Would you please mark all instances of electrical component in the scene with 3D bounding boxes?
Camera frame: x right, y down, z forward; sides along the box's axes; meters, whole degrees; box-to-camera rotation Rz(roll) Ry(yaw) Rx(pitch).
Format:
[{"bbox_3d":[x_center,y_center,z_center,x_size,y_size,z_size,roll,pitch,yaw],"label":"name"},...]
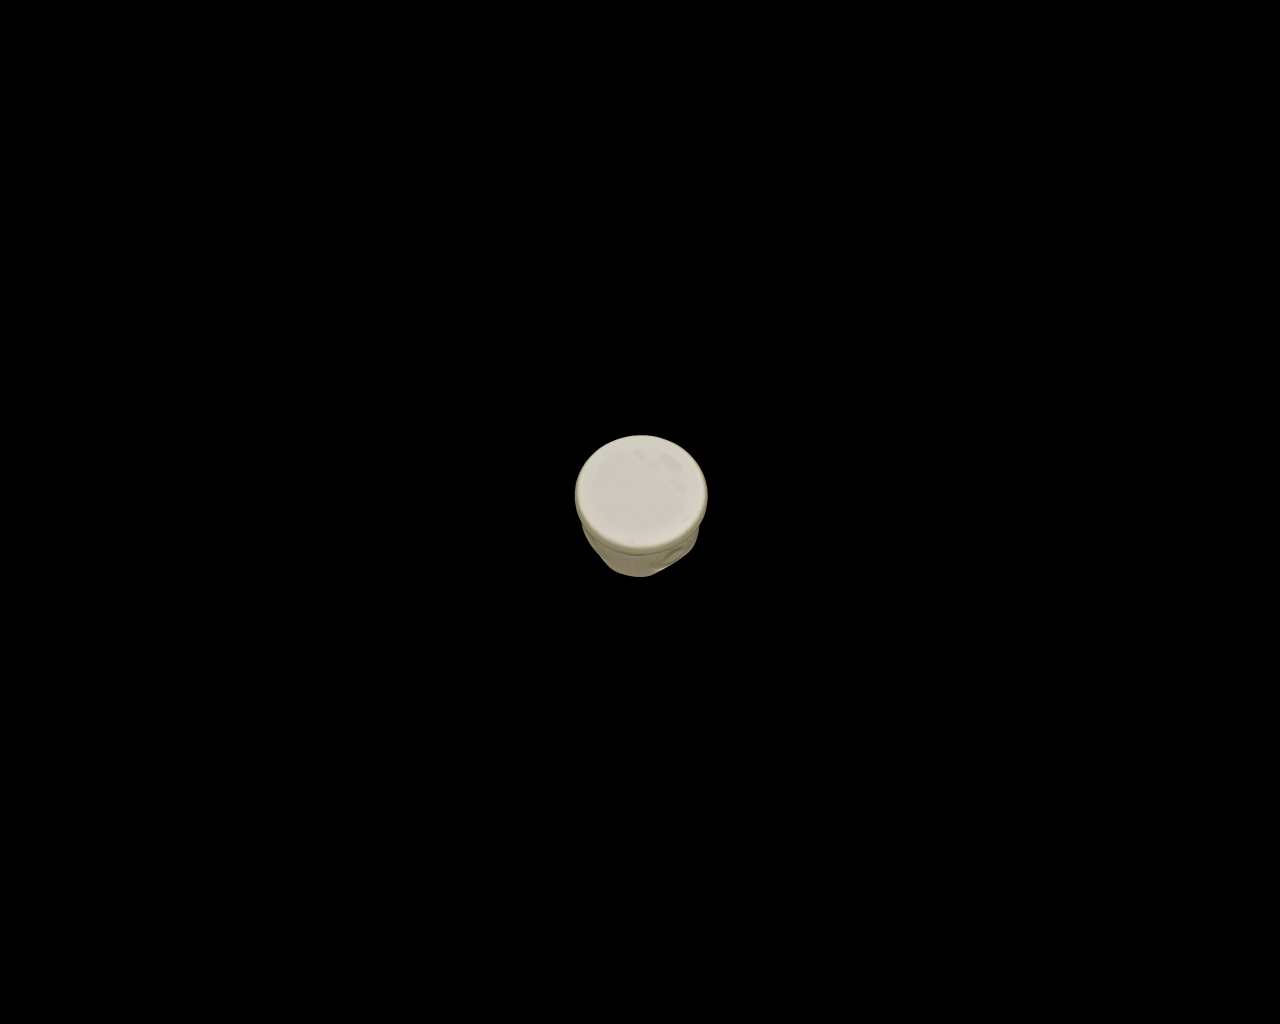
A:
[{"bbox_3d":[0.001,-0.003,0.650,0.080,0.080,0.051,0,-27,0],"label":"electrical component"}]
